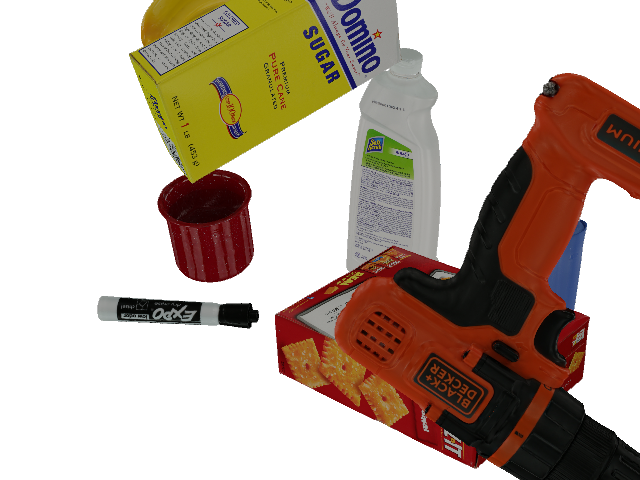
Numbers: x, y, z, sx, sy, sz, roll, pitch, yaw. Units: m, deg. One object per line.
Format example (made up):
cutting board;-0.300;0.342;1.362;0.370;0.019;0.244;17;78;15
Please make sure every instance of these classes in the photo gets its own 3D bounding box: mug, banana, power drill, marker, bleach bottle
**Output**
mug;-0.120;-0.017;1.080;0.117;0.081;0.093;27;50;33
banana;-0.106;-0.219;1.005;0.070;0.037;0.197;46;39;19
power drill;0.124;0.028;0.527;0.184;0.188;0.057;33;10;5
marker;-0.106;0.054;0.798;0.121;0.020;0.020;2;0;8
bleach bottle;0.084;-0.072;1.092;0.103;0.251;0.068;15;34;16

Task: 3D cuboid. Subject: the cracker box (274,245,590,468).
cracker box;0.093;0.091;0.911;0.214;0.072;0.163;21;36;38

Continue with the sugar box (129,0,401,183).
sugar box;-0.030;-0.120;0.703;0.176;0.048;0.093;-30;-37;-13

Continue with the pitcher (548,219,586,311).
pitcher;0.270;0.084;1.423;0.149;0.243;0.145;4;20;11
